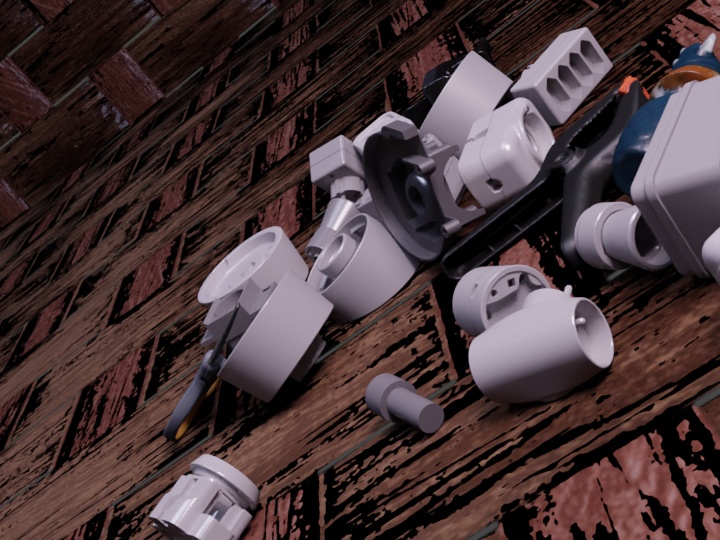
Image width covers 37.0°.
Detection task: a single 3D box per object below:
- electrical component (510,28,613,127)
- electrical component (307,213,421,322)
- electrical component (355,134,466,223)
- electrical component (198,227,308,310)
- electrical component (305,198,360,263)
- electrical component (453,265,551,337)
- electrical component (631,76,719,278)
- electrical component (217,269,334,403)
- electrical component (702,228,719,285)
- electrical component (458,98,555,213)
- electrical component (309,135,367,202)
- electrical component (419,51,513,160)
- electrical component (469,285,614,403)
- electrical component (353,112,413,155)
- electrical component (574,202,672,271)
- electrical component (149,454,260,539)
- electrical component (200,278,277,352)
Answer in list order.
[{"bbox_3d":[0.174,-0.174,0.992,0.083,0.047,0.076,-48,22,-19],"label":"electrical component"},{"bbox_3d":[0.000,0.000,0.953,0.099,0.064,0.099,-47,20,23],"label":"electrical component"},{"bbox_3d":[0.046,-0.069,0.990,0.096,0.061,0.061,-28,26,47],"label":"electrical component"},{"bbox_3d":[-0.100,0.015,1.066,0.108,0.060,0.108,-35,21,15],"label":"electrical component"},{"bbox_3d":[-0.026,-0.034,1.067,0.044,0.044,0.065,-13,38,51],"label":"electrical component"},{"bbox_3d":[0.094,0.023,0.720,0.055,0.055,0.047,-46,17,-14],"label":"electrical component"},{"bbox_3d":[0.215,-0.059,0.641,0.057,0.078,0.113,-16,32,44],"label":"electrical component"},{"bbox_3d":[-0.064,0.060,0.896,0.108,0.060,0.108,-56,2,3],"label":"electrical component"},{"bbox_3d":[0.223,-0.002,0.543,0.059,0.053,0.095,-43,20,-6],"label":"electrical component"},{"bbox_3d":[0.128,-0.100,0.912,0.059,0.053,0.095,-26,25,34],"label":"electrical component"},{"bbox_3d":[-0.013,-0.089,1.133,0.047,0.066,0.076,-27,53,31],"label":"electrical component"},{"bbox_3d":[0.103,-0.143,1.009,0.108,0.060,0.108,-57,-4,-6],"label":"electrical component"},{"bbox_3d":[0.115,0.038,0.664,0.077,0.044,0.079,-25,26,37],"label":"electrical component"},{"bbox_3d":[0.039,-0.118,1.098,0.054,0.059,0.095,-41,21,-1],"label":"electrical component"},{"bbox_3d":[0.171,-0.022,0.689,0.045,0.045,0.055,-48,21,-19],"label":"electrical component"},{"bbox_3d":[-0.109,0.170,0.771,0.078,0.058,0.057,-9,40,55],"label":"electrical component"},{"bbox_3d":[-0.103,0.050,0.997,0.081,0.063,0.042,-30,23,27],"label":"electrical component"}]
